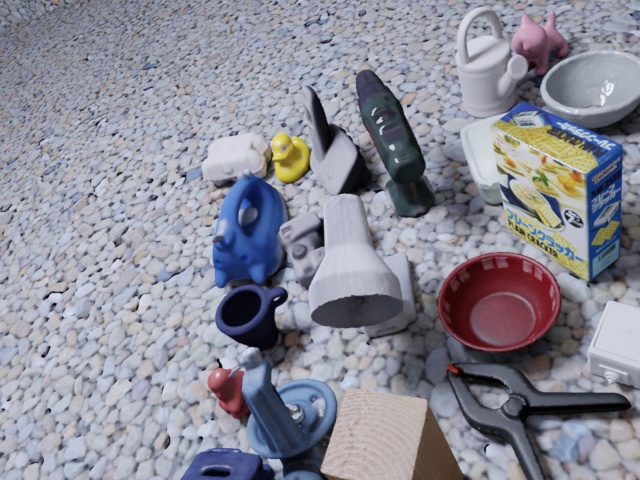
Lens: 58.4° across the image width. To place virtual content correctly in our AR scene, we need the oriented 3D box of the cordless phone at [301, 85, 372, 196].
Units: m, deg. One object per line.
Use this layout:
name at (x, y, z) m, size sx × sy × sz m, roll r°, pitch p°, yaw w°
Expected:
cordless phone at (0.014, -0.184, 1.057) m, size 0.094 × 0.185 × 0.147 m, roll -33°, pitch 44°, yaw -4°

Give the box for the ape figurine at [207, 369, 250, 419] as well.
ape figurine at (-0.132, 0.216, 0.835) m, size 0.076 × 0.092 × 0.077 m, roll -25°, pitch 44°, yaw 3°

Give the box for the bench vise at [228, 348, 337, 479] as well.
bench vise at (-0.027, 0.232, 0.678) m, size 0.121 × 0.220 × 0.207 m, roll -31°, pitch 44°, yaw -3°

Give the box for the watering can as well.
watering can at (0.304, -0.326, 1.038) m, size 0.172 × 0.195 × 0.101 m, roll 19°, pitch 61°, yaw 37°

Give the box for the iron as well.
iron at (-0.133, -0.044, 1.033) m, size 0.118 × 0.142 × 0.258 m, roll -8°, pitch 48°, yaw 20°

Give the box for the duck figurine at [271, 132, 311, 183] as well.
duck figurine at (-0.066, -0.181, 1.164) m, size 0.077 × 0.086 × 0.104 m, roll 2°, pitch 52°, yaw 27°

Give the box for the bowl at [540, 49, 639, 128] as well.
bowl at (0.464, -0.243, 0.971) m, size 0.167 × 0.075 × 0.167 m, roll -13°, pitch 46°, yaw 15°

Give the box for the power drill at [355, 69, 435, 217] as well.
power drill at (0.124, -0.149, 0.956) m, size 0.075 × 0.209 × 0.229 m, roll -23°, pitch 45°, yaw 5°

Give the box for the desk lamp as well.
desk lamp at (0.059, 0.052, 0.803) m, size 0.117 × 0.214 × 0.203 m, roll -14°, pitch 46°, yaw 14°

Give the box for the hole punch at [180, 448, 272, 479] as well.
hole punch at (-0.131, 0.318, 0.742) m, size 0.108 × 0.091 × 0.101 m, roll -6°, pitch 49°, yaw 22°

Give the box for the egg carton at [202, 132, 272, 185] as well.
egg carton at (-0.177, -0.170, 1.221) m, size 0.150 × 0.070 × 0.107 m, roll -7°, pitch 48°, yaw 21°

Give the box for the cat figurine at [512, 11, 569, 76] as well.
cat figurine at (0.413, -0.382, 1.090) m, size 0.128 × 0.118 × 0.067 m, roll -44°, pitch 46°, yaw -16°

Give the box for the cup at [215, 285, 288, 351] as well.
cup at (-0.092, 0.124, 0.896) m, size 0.118 × 0.095 × 0.091 m, roll -28°, pitch 44°, yaw 0°

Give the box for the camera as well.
camera at (0.009, 0.003, 0.951) m, size 0.137 × 0.101 × 0.143 m, roll -28°, pitch 44°, yaw 0°
